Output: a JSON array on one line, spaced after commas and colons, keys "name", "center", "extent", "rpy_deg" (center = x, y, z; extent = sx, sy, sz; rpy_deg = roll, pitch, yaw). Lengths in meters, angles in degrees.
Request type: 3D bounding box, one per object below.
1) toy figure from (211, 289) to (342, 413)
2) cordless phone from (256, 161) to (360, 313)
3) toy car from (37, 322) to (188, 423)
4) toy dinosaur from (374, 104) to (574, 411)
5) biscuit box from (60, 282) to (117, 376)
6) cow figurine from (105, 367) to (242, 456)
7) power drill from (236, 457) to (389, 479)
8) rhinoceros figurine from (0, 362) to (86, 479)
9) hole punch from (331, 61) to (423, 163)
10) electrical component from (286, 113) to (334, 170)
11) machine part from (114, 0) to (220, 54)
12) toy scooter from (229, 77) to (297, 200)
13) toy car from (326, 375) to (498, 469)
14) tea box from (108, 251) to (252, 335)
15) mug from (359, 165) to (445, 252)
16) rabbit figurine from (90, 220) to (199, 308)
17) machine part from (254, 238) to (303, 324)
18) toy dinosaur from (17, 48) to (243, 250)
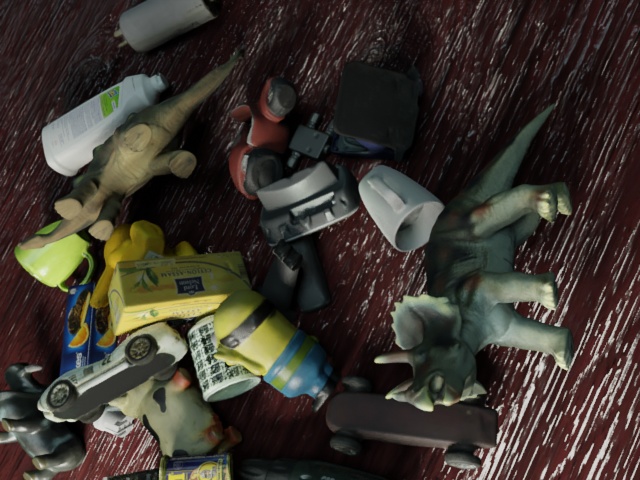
[{"name": "toy figure", "center": [-0.054, 0.135, 0.681], "extent": [0.180, 0.082, 0.089], "rpy_deg": [33, 95, 4]}, {"name": "cordless phone", "center": [-0.001, -0.002, 0.739], "extent": [0.147, 0.088, 0.184], "rpy_deg": [-21, 79, 16]}, {"name": "toy car", "center": [-0.271, 0.178, 0.711], "extent": [0.202, 0.073, 0.056], "rpy_deg": [-30, 54, -1]}, {"name": "toy dinosaur", "center": [0.180, 0.021, 0.615], "extent": [0.192, 0.131, 0.405], "rpy_deg": [-6, 51, 32]}, {"name": "biscuit box", "center": [-0.363, 0.171, 0.847], "extent": [0.063, 0.059, 0.202], "rpy_deg": [-10, 71, 21]}, {"name": "cow figurine", "center": [-0.214, 0.240, 0.751], "extent": [0.127, 0.085, 0.195], "rpy_deg": [-43, 64, 0]}, {"name": "power drill", "center": [-0.022, 0.327, 0.585], "extent": [0.232, 0.207, 0.085], "rpy_deg": [-1, 104, 18]}, {"name": "rhinoceros figurine", "center": [-0.434, 0.273, 0.825], "extent": [0.190, 0.112, 0.073], "rpy_deg": [49, 126, 14]}, {"name": "hole punch", "center": [0.074, -0.171, 0.750], "extent": [0.116, 0.092, 0.142], "rpy_deg": [12, 76, -5]}, {"name": "electrical component", "center": [-0.012, -0.143, 0.805], "extent": [0.063, 0.021, 0.094], "rpy_deg": [27, 87, 27]}, {"name": "machine part", "center": [-0.270, -0.403, 0.965], "extent": [0.243, 0.079, 0.079], "rpy_deg": [-17, 69, 18]}, {"name": "toy scooter", "center": [-0.100, -0.156, 0.817], "extent": [0.135, 0.075, 0.183], "rpy_deg": [20, 97, 50]}, {"name": "toy car", "center": [0.104, 0.213, 0.632], "extent": [0.202, 0.053, 0.089], "rpy_deg": [-2, 53, 22]}, {"name": "tea box", "center": [-0.190, 0.071, 0.728], "extent": [0.098, 0.169, 0.068], "rpy_deg": [-52, 52, 50]}, {"name": "mug", "center": [0.091, -0.051, 0.690], "extent": [0.081, 0.109, 0.107], "rpy_deg": [-49, 49, 12]}, {"name": "rabbit figurine", "center": [-0.282, 0.040, 0.838], "extent": [0.173, 0.121, 0.162], "rpy_deg": [33, 99, 42]}, {"name": "machine part", "center": [-0.057, 0.067, 0.726], "extent": [0.084, 0.039, 0.138], "rpy_deg": [36, 126, 29]}, {"name": "toy dinosaur", "center": [-0.278, -0.146, 0.843], "extent": [0.471, 0.105, 0.199], "rpy_deg": [-41, 33, -8]}]
